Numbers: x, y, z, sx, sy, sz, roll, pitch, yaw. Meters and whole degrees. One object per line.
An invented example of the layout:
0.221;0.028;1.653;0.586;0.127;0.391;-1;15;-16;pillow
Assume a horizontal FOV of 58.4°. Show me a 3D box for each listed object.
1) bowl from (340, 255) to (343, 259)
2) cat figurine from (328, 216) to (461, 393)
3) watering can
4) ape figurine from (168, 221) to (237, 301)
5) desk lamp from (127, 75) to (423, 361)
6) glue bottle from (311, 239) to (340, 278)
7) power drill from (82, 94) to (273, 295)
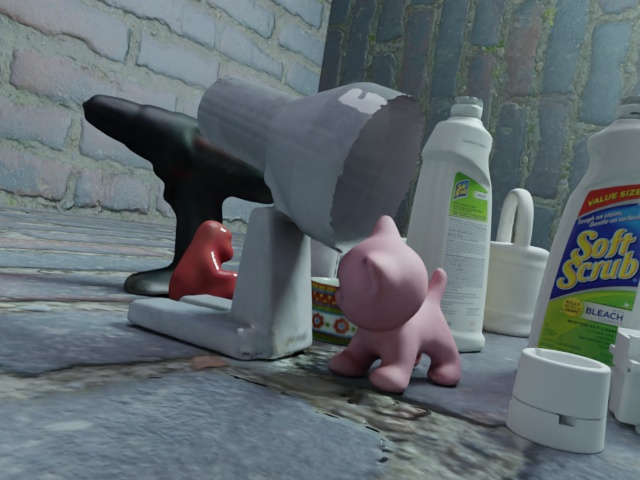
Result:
-0.023;0.042;0.863;0.167;0.075;0.167;9;1;0;bowl
0.056;0.043;0.412;0.067;0.118;0.128;10;2;43;cat figurine
0.266;0.028;0.783;0.173;0.194;0.100;8;2;-19;watering can
-0.110;0.027;0.574;0.076;0.092;0.077;8;2;-27;ape figurine
-0.035;-0.020;0.446;0.202;0.213;0.118;10;2;28;desk lamp
0.006;0.002;0.627;0.037;0.173;0.078;9;1;1;glue bottle
-0.160;-0.042;0.653;0.230;0.208;0.075;8;2;-20;power drill
